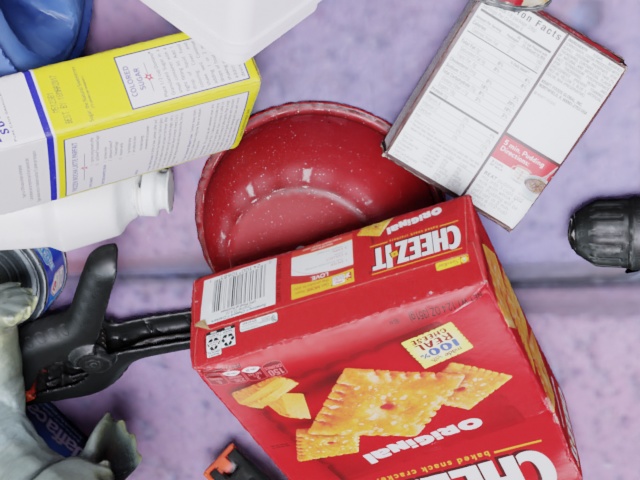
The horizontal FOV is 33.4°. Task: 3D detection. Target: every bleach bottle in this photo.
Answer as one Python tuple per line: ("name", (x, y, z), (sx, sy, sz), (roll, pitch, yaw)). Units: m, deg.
("bleach bottle", (-0.214, -0.037, 0.651), (0.251, 0.102, 0.068), (1, 133, 2))

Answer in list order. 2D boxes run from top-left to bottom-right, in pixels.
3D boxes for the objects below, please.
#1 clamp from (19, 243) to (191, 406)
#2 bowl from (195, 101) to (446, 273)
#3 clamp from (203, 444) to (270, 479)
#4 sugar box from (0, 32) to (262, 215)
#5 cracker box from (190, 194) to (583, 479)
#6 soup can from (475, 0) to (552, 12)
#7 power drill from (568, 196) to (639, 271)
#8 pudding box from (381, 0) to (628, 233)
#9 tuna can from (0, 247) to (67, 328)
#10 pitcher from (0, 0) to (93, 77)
("clamp", (-0.137, 0.067, 0.698), (0.120, 0.039, 0.172), (29, 133, -31))
("bowl", (-0.004, 0.001, 0.642), (0.162, 0.055, 0.162), (4, 115, 9))
("clamp", (0.009, 0.219, 0.710), (0.210, 0.165, 0.036), (46, 73, -4))
("sugar box", (-0.125, -0.061, 0.571), (0.176, 0.093, 0.048), (-15, 75, -18))
("cracker box", (0.046, 0.086, 0.617), (0.164, 0.072, 0.213), (-17, 134, 16))
("soup can", (0.101, -0.173, 0.523), (0.068, 0.068, 0.102), (19, 128, 1))
("power drill", (0.226, -0.064, 0.568), (0.184, 0.057, 0.188), (0, 116, 15))
("pudding box", (0.099, -0.074, 0.590), (0.090, 0.039, 0.113), (31, 105, -4))
("tuna can", (-0.213, 0.019, 0.701), (0.086, 0.033, 0.086), (4, 115, 9))
("pitcher", (-0.255, -0.141, 0.592), (0.243, 0.145, 0.149), (0, 99, 15))
